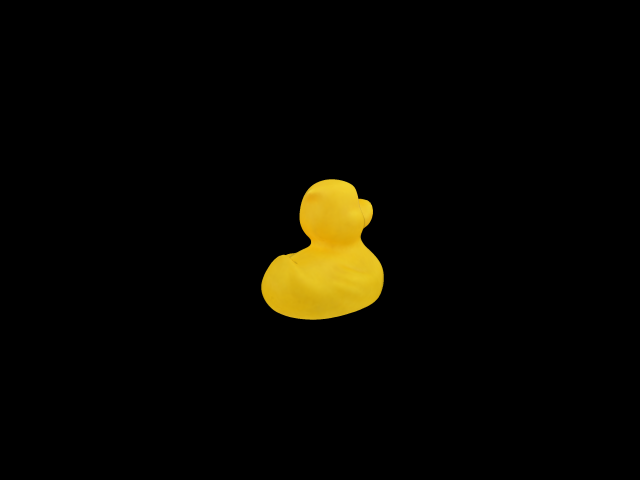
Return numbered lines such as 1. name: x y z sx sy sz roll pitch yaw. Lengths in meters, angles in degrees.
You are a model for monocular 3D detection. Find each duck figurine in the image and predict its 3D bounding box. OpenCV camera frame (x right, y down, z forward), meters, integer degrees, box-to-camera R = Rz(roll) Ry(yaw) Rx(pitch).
1. duck figurine: 0.004 0.001 0.400 0.077 0.086 0.105 14 22 38
